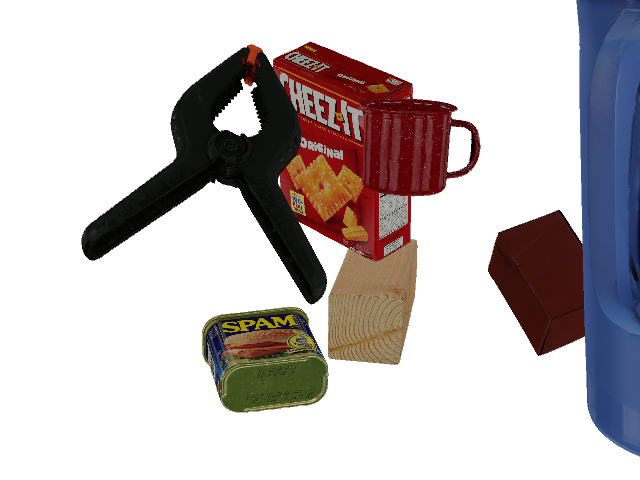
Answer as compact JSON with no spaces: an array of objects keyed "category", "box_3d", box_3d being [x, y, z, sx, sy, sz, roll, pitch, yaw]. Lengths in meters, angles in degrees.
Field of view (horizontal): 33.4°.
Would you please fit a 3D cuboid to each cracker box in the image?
[{"category":"cracker box","box_3d":[0.024,-0.101,1.240,0.072,0.214,0.164,-31,44,-33]}]

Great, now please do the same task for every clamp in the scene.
[{"category":"clamp","box_3d":[-0.056,-0.051,0.757,0.164,0.210,0.036,18,-34,0]}]

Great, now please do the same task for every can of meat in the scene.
[{"category":"can of meat","box_3d":[-0.050,0.108,0.960,0.102,0.057,0.084,-5,27,-14]}]

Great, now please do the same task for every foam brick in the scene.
[{"category":"foam brick","box_3d":[0.159,0.029,0.743,0.051,0.078,0.053,-19,-30,-12]}]

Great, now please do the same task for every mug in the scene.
[{"category":"mug","box_3d":[0.094,-0.089,1.019,0.117,0.081,0.093,3,15,5]}]

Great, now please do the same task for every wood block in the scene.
[{"category":"wood block","box_3d":[0.070,0.072,1.371,0.091,0.090,0.206,4,21,9]}]

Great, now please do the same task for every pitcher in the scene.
[{"category":"pitcher","box_3d":[0.185,-0.011,0.528,0.149,0.243,0.145,-4,19,-3]}]
